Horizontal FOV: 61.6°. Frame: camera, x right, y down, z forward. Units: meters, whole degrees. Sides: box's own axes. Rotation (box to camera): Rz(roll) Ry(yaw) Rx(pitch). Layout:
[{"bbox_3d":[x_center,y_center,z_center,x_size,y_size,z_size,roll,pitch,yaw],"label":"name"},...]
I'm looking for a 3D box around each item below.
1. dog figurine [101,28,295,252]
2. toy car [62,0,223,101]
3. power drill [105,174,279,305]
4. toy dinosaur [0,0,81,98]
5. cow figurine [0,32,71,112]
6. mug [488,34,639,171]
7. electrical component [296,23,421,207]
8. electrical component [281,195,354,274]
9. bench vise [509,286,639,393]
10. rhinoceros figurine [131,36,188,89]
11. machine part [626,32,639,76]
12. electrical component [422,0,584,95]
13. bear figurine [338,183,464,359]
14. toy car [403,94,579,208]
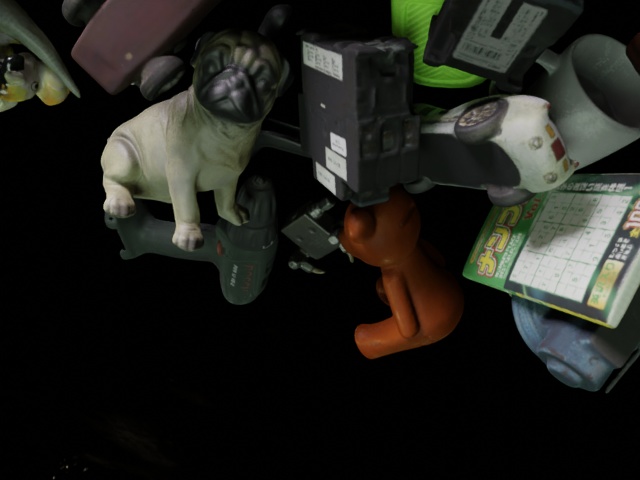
[{"bbox_3d":[-0.121,-0.112,0.482,0.172,0.121,0.190,23,121,7],"label":"dog figurine"},{"bbox_3d":[-0.092,-0.188,0.380,0.089,0.053,0.202,43,97,-13],"label":"toy car"},{"bbox_3d":[-0.150,-0.015,0.664,0.207,0.086,0.231,9,142,4],"label":"power drill"},{"bbox_3d":[-0.370,-0.282,0.426,0.192,0.131,0.404,45,170,36],"label":"toy dinosaur"},{"bbox_3d":[-0.344,-0.185,0.538,0.167,0.098,0.068,34,133,-14],"label":"cow figurine"},{"bbox_3d":[0.178,-0.095,0.414,0.109,0.081,0.107,22,151,-9],"label":"mug"},{"bbox_3d":[0.027,-0.097,0.430,0.058,0.115,0.134,-14,123,-18],"label":"electrical component"},{"bbox_3d":[-0.003,-0.002,0.628,0.102,0.045,0.078,-24,124,41],"label":"electrical component"},{"bbox_3d":[0.243,0.025,0.474,0.129,0.223,0.240,29,170,-1],"label":"bench vise"},{"bbox_3d":[-0.170,-0.212,0.446,0.112,0.073,0.190,0,135,23],"label":"rhinoceros figurine"},{"bbox_3d":[0.274,-0.127,0.302,0.179,0.056,0.179,-8,146,-5],"label":"machine part"},{"bbox_3d":[0.117,-0.150,0.318,0.075,0.048,0.119,18,153,-6],"label":"electrical component"},{"bbox_3d":[0.068,0.026,0.572,0.132,0.120,0.195,-15,126,41],"label":"bear figurine"},{"bbox_3d":[0.109,-0.075,0.434,0.073,0.056,0.202,53,167,-23],"label":"toy car"}]
